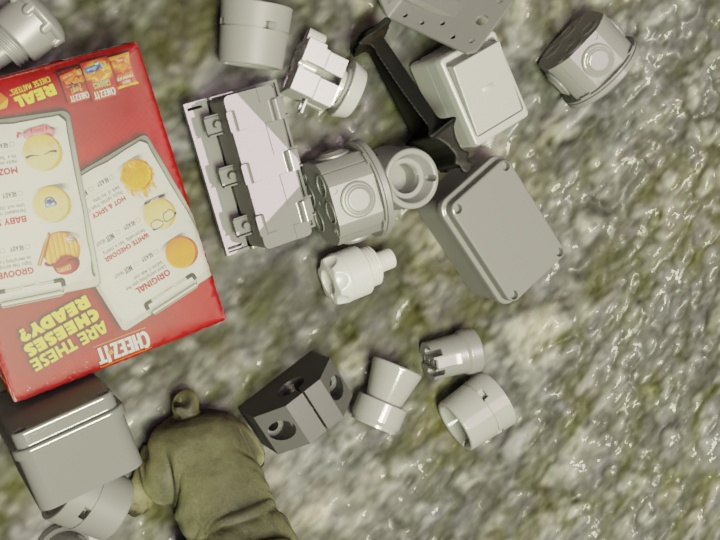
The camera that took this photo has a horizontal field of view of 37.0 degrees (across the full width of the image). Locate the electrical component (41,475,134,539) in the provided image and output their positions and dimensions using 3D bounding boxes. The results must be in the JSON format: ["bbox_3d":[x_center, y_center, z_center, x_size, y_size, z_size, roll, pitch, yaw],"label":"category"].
[{"bbox_3d":[-0.203,0.170,0.804,0.047,0.055,0.055,35,80,-28],"label":"electrical component"}]

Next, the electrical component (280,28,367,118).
[{"bbox_3d":[-0.028,-0.152,0.863,0.055,0.048,0.066,23,85,-18],"label":"electrical component"}]

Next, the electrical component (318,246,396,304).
[{"bbox_3d":[0.000,0.000,0.892,0.062,0.043,0.043,-22,104,-24],"label":"electrical component"}]

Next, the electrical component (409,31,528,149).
[{"bbox_3d":[0.097,-0.147,0.914,0.062,0.061,0.096,-32,108,-20],"label":"electrical component"}]

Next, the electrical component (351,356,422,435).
[{"bbox_3d":[0.022,0.106,0.911,0.045,0.045,0.055,26,84,-25],"label":"electrical component"}]

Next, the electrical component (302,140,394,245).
[{"bbox_3d":[-0.009,-0.060,0.862,0.051,0.080,0.080,-20,103,-17],"label":"electrical component"}]

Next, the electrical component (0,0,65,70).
[{"bbox_3d":[-0.244,-0.163,0.759,0.062,0.048,0.048,-45,112,-8],"label":"electrical component"}]

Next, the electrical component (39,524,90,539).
[{"bbox_3d":[-0.219,0.215,0.804,0.040,0.046,0.040,-3,96,-26],"label":"electrical component"}]

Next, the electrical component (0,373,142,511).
[{"bbox_3d":[-0.210,0.114,0.762,0.078,0.113,0.057,-24,108,-22],"label":"electrical component"}]

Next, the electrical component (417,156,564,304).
[{"bbox_3d":[0.115,-0.035,0.936,0.078,0.057,0.113,-41,111,-17],"label":"electrical component"}]

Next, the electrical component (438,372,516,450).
[{"bbox_3d":[0.102,0.125,0.947,0.047,0.055,0.055,-32,108,-16],"label":"electrical component"}]

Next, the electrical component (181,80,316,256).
[{"bbox_3d":[-0.080,-0.079,0.834,0.079,0.063,0.121,-20,103,-23],"label":"electrical component"}]

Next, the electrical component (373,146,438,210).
[{"bbox_3d":[0.033,-0.076,0.897,0.055,0.047,0.055,-3,96,-26],"label":"electrical component"}]

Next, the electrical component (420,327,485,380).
[{"bbox_3d":[0.080,0.074,0.940,0.046,0.040,0.040,-13,100,-18],"label":"electrical component"}]

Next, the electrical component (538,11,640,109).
[{"bbox_3d":[0.202,-0.186,0.952,0.051,0.080,0.080,42,77,-18],"label":"electrical component"}]

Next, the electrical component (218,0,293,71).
[{"bbox_3d":[-0.082,-0.181,0.829,0.055,0.055,0.047,4,97,-26],"label":"electrical component"}]
